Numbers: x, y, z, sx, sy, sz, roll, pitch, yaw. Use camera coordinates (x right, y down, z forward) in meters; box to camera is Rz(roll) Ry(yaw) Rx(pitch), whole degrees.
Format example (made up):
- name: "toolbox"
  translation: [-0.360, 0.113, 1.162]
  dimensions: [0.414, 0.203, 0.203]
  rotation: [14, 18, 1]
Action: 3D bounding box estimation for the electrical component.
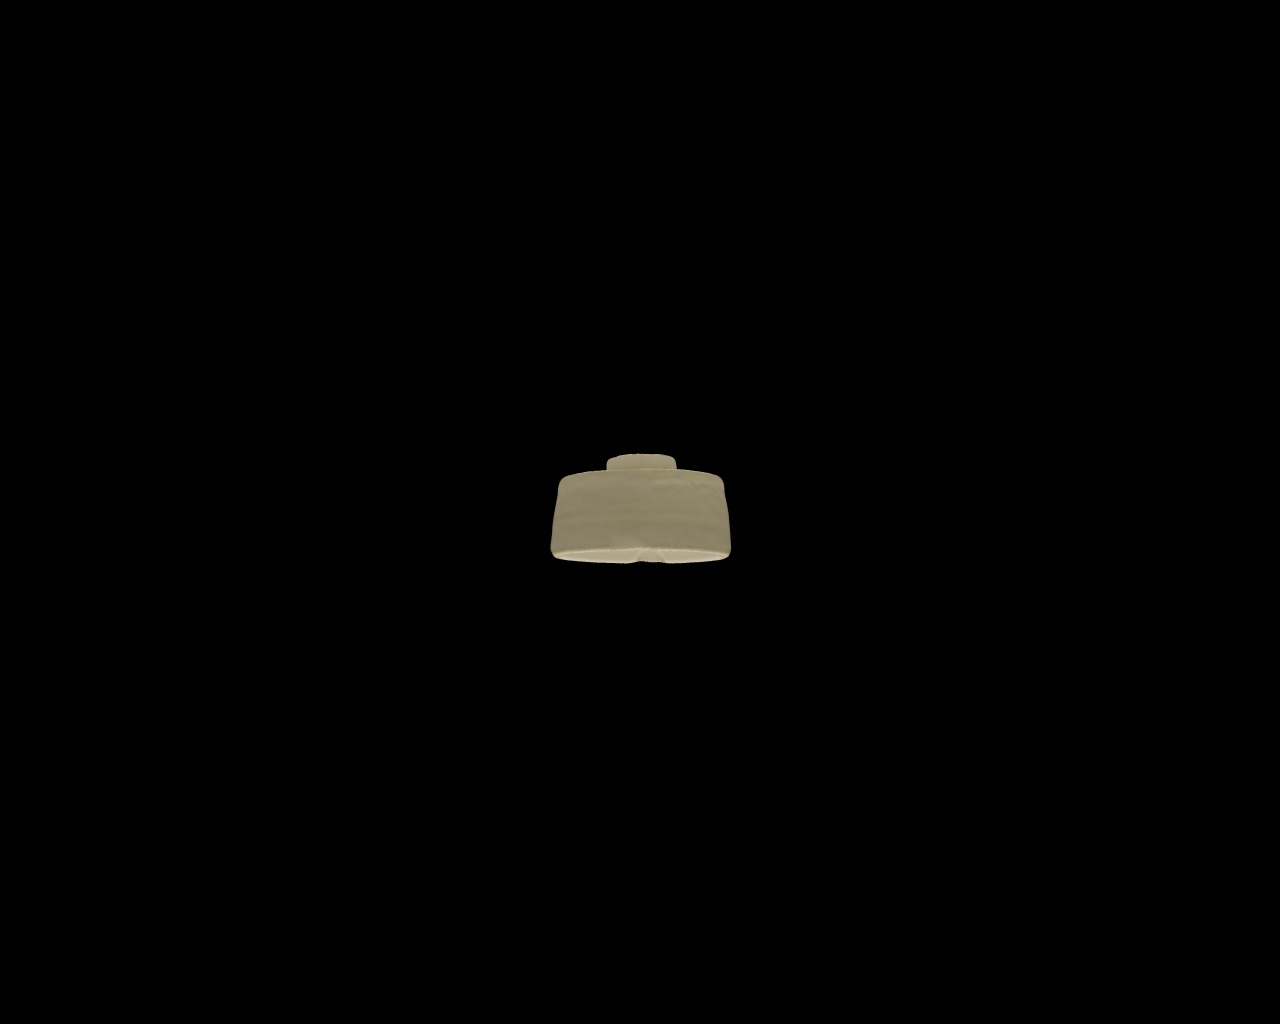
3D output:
- name: "electrical component"
  translation: [0.001, -0.003, 0.650]
  dimensions: [0.108, 0.060, 0.108]
  rotation: [0, -7, 0]
